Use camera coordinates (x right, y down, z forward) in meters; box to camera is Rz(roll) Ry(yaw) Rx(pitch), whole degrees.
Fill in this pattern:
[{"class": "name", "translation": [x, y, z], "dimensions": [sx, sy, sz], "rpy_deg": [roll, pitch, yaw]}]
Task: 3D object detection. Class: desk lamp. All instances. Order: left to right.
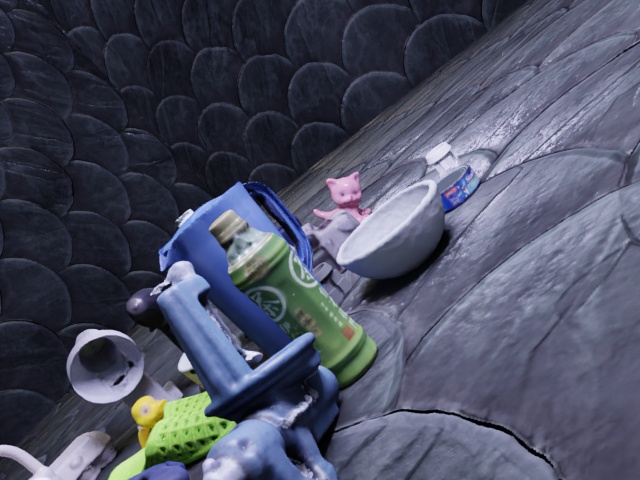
[{"class": "desk lamp", "translation": [-0.361, 0.250, 1.043], "dimensions": [0.118, 0.213, 0.203], "rpy_deg": [-45, 11, -19]}]

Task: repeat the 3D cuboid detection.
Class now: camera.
[{"class": "camera", "translation": [0.009, 0.004, 1.029], "dimensions": [0.143, 0.101, 0.137], "rpy_deg": [-40, 11, 7]}]

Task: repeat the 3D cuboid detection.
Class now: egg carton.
[{"class": "egg carton", "translation": [-0.449, 0.423, 1.056], "dimensions": [0.107, 0.069, 0.150], "rpy_deg": [-29, 16, 50]}]

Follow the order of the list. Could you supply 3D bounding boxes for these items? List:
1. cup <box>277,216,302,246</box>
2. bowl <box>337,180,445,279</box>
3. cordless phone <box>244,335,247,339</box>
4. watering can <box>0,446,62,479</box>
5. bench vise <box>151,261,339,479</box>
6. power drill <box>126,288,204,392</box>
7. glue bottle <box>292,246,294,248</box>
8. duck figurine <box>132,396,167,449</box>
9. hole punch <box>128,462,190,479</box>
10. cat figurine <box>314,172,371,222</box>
[{"class": "cup", "translation": [-0.066, 0.015, 1.274], "dimensions": [0.091, 0.095, 0.118], "rpy_deg": [-30, 15, 46]}, {"class": "bowl", "translation": [0.107, -0.001, 0.764], "dimensions": [0.167, 0.075, 0.167], "rpy_deg": [-40, 10, 9]}, {"class": "cordless phone", "translation": [-0.145, 0.083, 1.029], "dimensions": [0.094, 0.185, 0.147], "rpy_deg": [-48, 12, -32]}, {"class": "watering can", "translation": [-0.384, 0.352, 0.762], "dimensions": [0.172, 0.194, 0.101], "rpy_deg": [-37, 11, 21]}, {"class": "bench vise", "translation": [-0.063, 0.117, 0.490], "dimensions": [0.121, 0.220, 0.207], "rpy_deg": [-41, 11, 2]}, {"class": "power drill", "translation": [-0.252, 0.165, 1.015], "dimensions": [0.076, 0.208, 0.229], "rpy_deg": [-43, 11, -10]}, {"class": "glue bottle", "translation": [-0.089, 0.023, 1.105], "dimensions": [0.078, 0.173, 0.037], "rpy_deg": [-40, 11, 7]}, {"class": "duck figurine", "translation": [-0.255, 0.282, 0.886], "dimensions": [0.104, 0.086, 0.077], "rpy_deg": [-35, 12, 32]}, {"class": "hole punch", "translation": [-0.190, 0.283, 0.627], "dimensions": [0.101, 0.091, 0.108], "rpy_deg": [-48, 12, -33]}, {"class": "cat figurine", "translation": [0.045, -0.076, 1.183], "dimensions": [0.127, 0.118, 0.067], "rpy_deg": [-37, 11, 21]}]
